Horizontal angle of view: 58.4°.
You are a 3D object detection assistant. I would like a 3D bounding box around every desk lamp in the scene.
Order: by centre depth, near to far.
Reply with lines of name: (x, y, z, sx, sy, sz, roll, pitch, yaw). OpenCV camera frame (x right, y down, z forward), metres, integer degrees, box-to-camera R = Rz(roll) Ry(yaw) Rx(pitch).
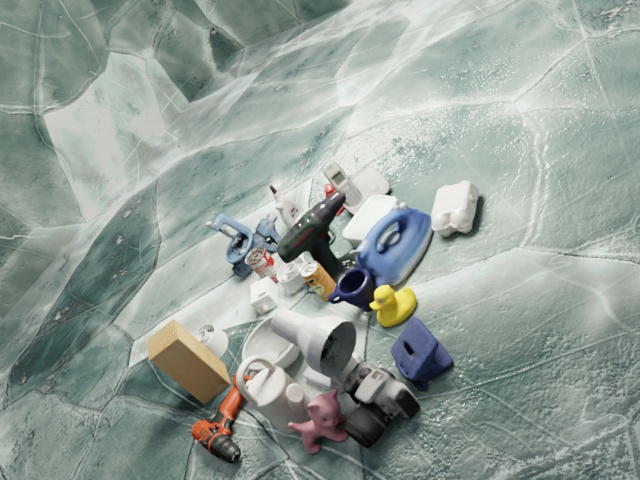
desk lamp: (0.001, 0.231, 1.204, 0.202, 0.214, 0.118, 7, 54, 48)

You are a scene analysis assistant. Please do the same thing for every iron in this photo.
iron: (0.176, -0.007, 1.394, 0.259, 0.142, 0.118, -50, 34, -18)

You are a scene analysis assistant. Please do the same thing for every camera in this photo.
camera: (0.093, 0.319, 1.111, 0.137, 0.101, 0.142, -50, 34, -18)

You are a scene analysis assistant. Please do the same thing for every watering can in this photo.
watering can: (-0.099, 0.318, 1.212, 0.172, 0.195, 0.101, -19, 37, 27)

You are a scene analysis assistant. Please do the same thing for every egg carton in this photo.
egg carton: (0.331, -0.078, 1.398, 0.107, 0.070, 0.150, -13, 40, 34)

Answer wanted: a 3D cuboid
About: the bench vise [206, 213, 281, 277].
bench vise: (-0.234, -0.022, 1.742, 0.121, 0.220, 0.208, 6, 53, 48)

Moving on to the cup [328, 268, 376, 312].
cup: (0.086, 0.134, 1.352, 0.117, 0.095, 0.091, -33, 33, 8)

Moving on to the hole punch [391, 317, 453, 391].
hole punch: (0.193, 0.225, 1.138, 0.101, 0.091, 0.108, -38, 32, 0)

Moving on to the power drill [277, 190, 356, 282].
power drill: (0.014, 0.005, 1.476, 0.229, 0.209, 0.075, -36, 33, 4)

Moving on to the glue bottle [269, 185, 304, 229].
glue bottle: (-0.105, -0.104, 1.760, 0.037, 0.174, 0.078, -3, 47, 42)

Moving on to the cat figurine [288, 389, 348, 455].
cat figurine: (-0.002, 0.355, 1.143, 0.127, 0.118, 0.067, -30, 33, 12)

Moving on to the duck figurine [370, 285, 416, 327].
duck figurine: (0.159, 0.135, 1.287, 0.104, 0.086, 0.077, -38, 32, 0)

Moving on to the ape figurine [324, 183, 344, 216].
ape figurine: (0.042, -0.131, 1.726, 0.077, 0.092, 0.076, -26, 35, 19)

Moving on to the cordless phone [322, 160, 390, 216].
cordless phone: (0.100, -0.171, 1.632, 0.148, 0.185, 0.093, -43, 33, -7)

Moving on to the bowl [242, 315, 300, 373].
bowl: (-0.103, 0.264, 1.395, 0.167, 0.075, 0.167, -25, 35, 19)
